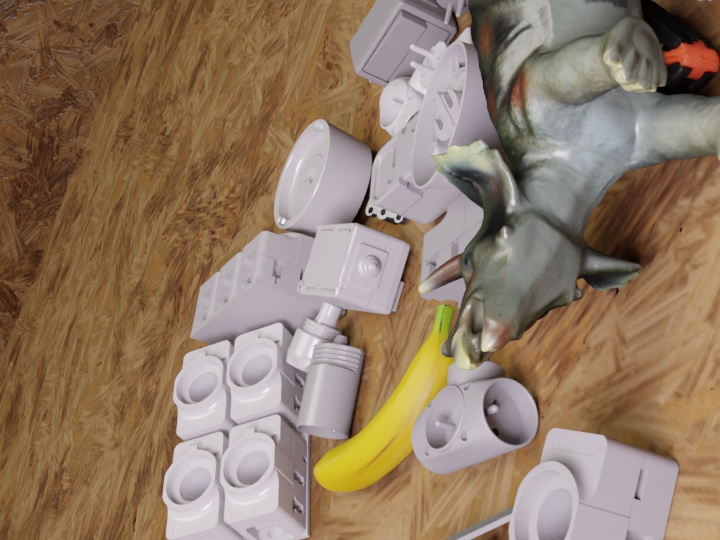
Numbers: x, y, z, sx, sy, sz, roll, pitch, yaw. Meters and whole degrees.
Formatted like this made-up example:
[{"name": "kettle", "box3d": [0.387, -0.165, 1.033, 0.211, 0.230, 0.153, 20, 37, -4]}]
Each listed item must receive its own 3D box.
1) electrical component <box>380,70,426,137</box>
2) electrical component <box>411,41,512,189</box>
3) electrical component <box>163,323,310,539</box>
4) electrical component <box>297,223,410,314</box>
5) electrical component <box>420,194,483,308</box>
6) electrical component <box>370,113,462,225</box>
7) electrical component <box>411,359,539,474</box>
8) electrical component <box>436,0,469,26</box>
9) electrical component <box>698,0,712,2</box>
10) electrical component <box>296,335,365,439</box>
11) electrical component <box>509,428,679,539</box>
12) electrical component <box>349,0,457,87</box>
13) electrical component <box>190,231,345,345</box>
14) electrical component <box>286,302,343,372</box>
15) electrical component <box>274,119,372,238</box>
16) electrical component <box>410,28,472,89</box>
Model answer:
[{"name": "electrical component", "box3d": [0.055, -0.144, 0.895, 0.079, 0.044, 0.077, -61, 25, 18]}, {"name": "electrical component", "box3d": [0.069, -0.101, 0.716, 0.099, 0.064, 0.099, -176, 90, -67]}, {"name": "electrical component", "box3d": [-0.103, 0.144, 0.925, 0.105, 0.060, 0.186, -19, 46, 18]}, {"name": "electrical component", "box3d": [0.000, 0.000, 0.876, 0.096, 0.061, 0.061, 3, 75, 66]}, {"name": "electrical component", "box3d": [0.085, -0.016, 0.723, 0.089, 0.050, 0.055, -38, 39, 50]}, {"name": "electrical component", "box3d": [0.057, -0.079, 0.818, 0.095, 0.059, 0.053, -39, 38, 49]}, {"name": "electrical component", "box3d": [0.072, 0.082, 0.679, 0.077, 0.044, 0.079, -35, 41, 52]}, {"name": "electrical component", "box3d": [0.086, -0.244, 0.908, 0.077, 0.043, 0.079, -17, 56, 61]}, {"name": "electrical component", "box3d": [0.206, -0.176, 0.605, 0.046, 0.040, 0.040, -25, 49, 65]}, {"name": "electrical component", "box3d": [-0.023, 0.093, 0.873, 0.043, 0.043, 0.081, -24, 50, 59]}, {"name": "electrical component", "box3d": [0.113, 0.129, 0.539, 0.050, 0.056, 0.089, -5, 67, 64]}, {"name": "electrical component", "box3d": [0.035, -0.200, 0.960, 0.096, 0.062, 0.061, -54, 28, 32]}, {"name": "electrical component", "box3d": [-0.085, 0.025, 1.002, 0.150, 0.089, 0.061, -36, 41, 52]}, {"name": "electrical component", "box3d": [-0.035, 0.058, 0.927, 0.062, 0.043, 0.043, -68, 24, 1]}, {"name": "electrical component", "box3d": [-0.029, -0.079, 1.001, 0.108, 0.060, 0.108, -46, 33, 43]}, {"name": "electrical component", "box3d": [0.071, -0.150, 0.825, 0.047, 0.077, 0.065, -45, 34, 44]}]
